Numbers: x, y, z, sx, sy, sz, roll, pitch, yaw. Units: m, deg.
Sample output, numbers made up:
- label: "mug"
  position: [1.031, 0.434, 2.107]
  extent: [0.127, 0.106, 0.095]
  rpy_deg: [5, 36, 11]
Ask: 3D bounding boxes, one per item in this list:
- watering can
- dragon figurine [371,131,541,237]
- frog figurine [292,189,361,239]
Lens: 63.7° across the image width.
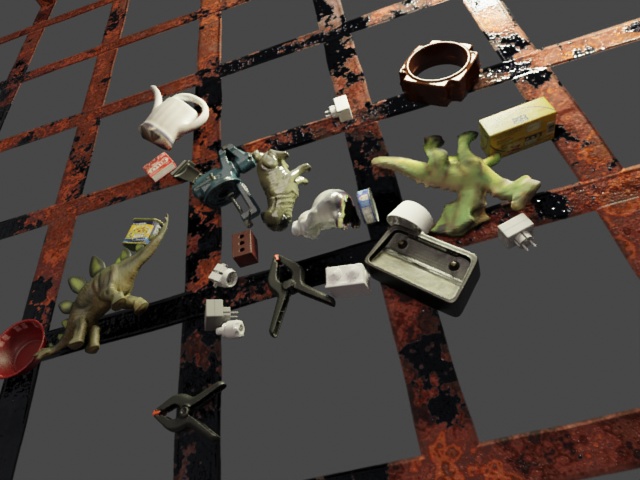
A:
- label: "watering can"
  position: [-0.530, -0.425, 1.763]
  extent: [0.350, 0.102, 0.227]
  rpy_deg: [25, 67, 33]
- label: "dragon figurine"
  position: [0.309, -0.123, 1.236]
  extent: [0.409, 0.120, 0.248]
  rpy_deg: [-6, 60, 27]
- label: "frog figurine"
  position: [0.004, -0.065, 1.287]
  extent: [0.159, 0.121, 0.139]
  rpy_deg: [-3, 20, 29]
